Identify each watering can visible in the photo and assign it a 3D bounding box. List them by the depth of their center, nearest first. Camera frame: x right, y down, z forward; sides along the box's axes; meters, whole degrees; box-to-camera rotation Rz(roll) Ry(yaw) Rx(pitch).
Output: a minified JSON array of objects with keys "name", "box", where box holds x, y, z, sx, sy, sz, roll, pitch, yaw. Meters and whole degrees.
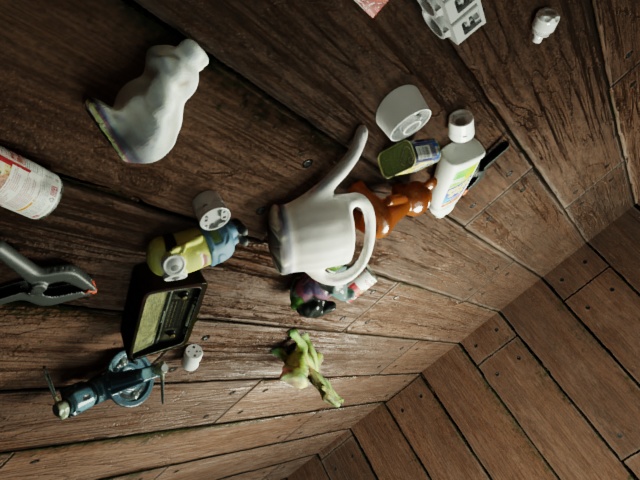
[{"name":"watering can","box":[0.003,-0.051,1.021,0.225,0.106,0.340,-10,119,-13]}]

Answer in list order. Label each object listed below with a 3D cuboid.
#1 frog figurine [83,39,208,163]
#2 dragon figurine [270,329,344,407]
[{"name":"frog figurine","box":[-0.201,-0.173,0.648,0.161,0.122,0.136,-34,-176,-16]},{"name":"dragon figurine","box":[-0.017,0.399,1.528,0.122,0.247,0.405,-43,147,7]}]
